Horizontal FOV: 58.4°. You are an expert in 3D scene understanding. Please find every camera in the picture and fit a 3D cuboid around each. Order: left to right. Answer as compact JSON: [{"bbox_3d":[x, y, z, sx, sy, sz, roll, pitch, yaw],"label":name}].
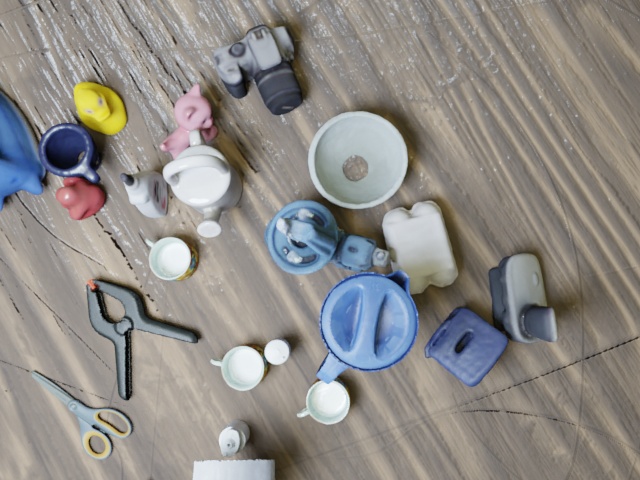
[{"bbox_3d":[-0.098,-0.286,0.988,0.143,0.101,0.137,-23,85,-1],"label":"camera"}]

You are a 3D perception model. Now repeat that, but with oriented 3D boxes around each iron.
[{"bbox_3d":[-0.573,-0.185,0.966,0.118,0.141,0.258,-24,85,-1],"label":"iron"}]

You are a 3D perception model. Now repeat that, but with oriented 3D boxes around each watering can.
[{"bbox_3d":[-0.187,-0.094,0.925,0.101,0.194,0.173,-33,85,-2],"label":"watering can"}]

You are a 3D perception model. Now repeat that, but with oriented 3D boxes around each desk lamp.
[{"bbox_3d":[-0.122,0.411,0.869,0.118,0.213,0.203,-1,85,1],"label":"desk lamp"}]

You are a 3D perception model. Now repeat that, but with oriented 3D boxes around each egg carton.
[{"bbox_3d":[0.168,0.013,0.972,0.107,0.069,0.150,-15,85,0],"label":"egg carton"}]

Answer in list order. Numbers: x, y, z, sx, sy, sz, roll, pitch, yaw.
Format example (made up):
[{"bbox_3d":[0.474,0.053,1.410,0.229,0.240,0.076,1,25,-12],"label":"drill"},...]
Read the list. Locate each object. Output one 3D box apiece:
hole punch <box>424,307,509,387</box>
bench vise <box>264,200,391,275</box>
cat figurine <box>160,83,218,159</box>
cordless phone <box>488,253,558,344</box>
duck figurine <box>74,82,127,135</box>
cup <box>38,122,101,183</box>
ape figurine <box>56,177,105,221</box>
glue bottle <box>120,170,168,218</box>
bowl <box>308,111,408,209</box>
[{"bbox_3d":[0.238,0.175,0.946,0.101,0.091,0.109,38,87,4],"label":"hole punch"},{"bbox_3d":[0.008,-0.009,0.901,0.207,0.220,0.121,-4,85,1],"label":"bench vise"},{"bbox_3d":[-0.226,-0.196,0.973,0.067,0.118,0.128,40,87,4],"label":"cat figurine"},{"bbox_3d":[0.337,0.092,0.904,0.094,0.185,0.148,-9,85,1],"label":"cordless phone"},{"bbox_3d":[-0.393,-0.238,0.996,0.077,0.086,0.104,-42,85,-3],"label":"duck figurine"},{"bbox_3d":[-0.407,-0.137,0.983,0.117,0.095,0.092,44,87,4],"label":"cup"},{"bbox_3d":[-0.417,-0.073,0.979,0.076,0.092,0.078,6,85,2],"label":"ape figurine"},{"bbox_3d":[-0.291,-0.084,0.937,0.037,0.173,0.078,-5,85,1],"label":"glue bottle"},{"bbox_3d":[0.064,-0.131,0.984,0.167,0.075,0.167,0,85,1],"label":"bowl"}]
